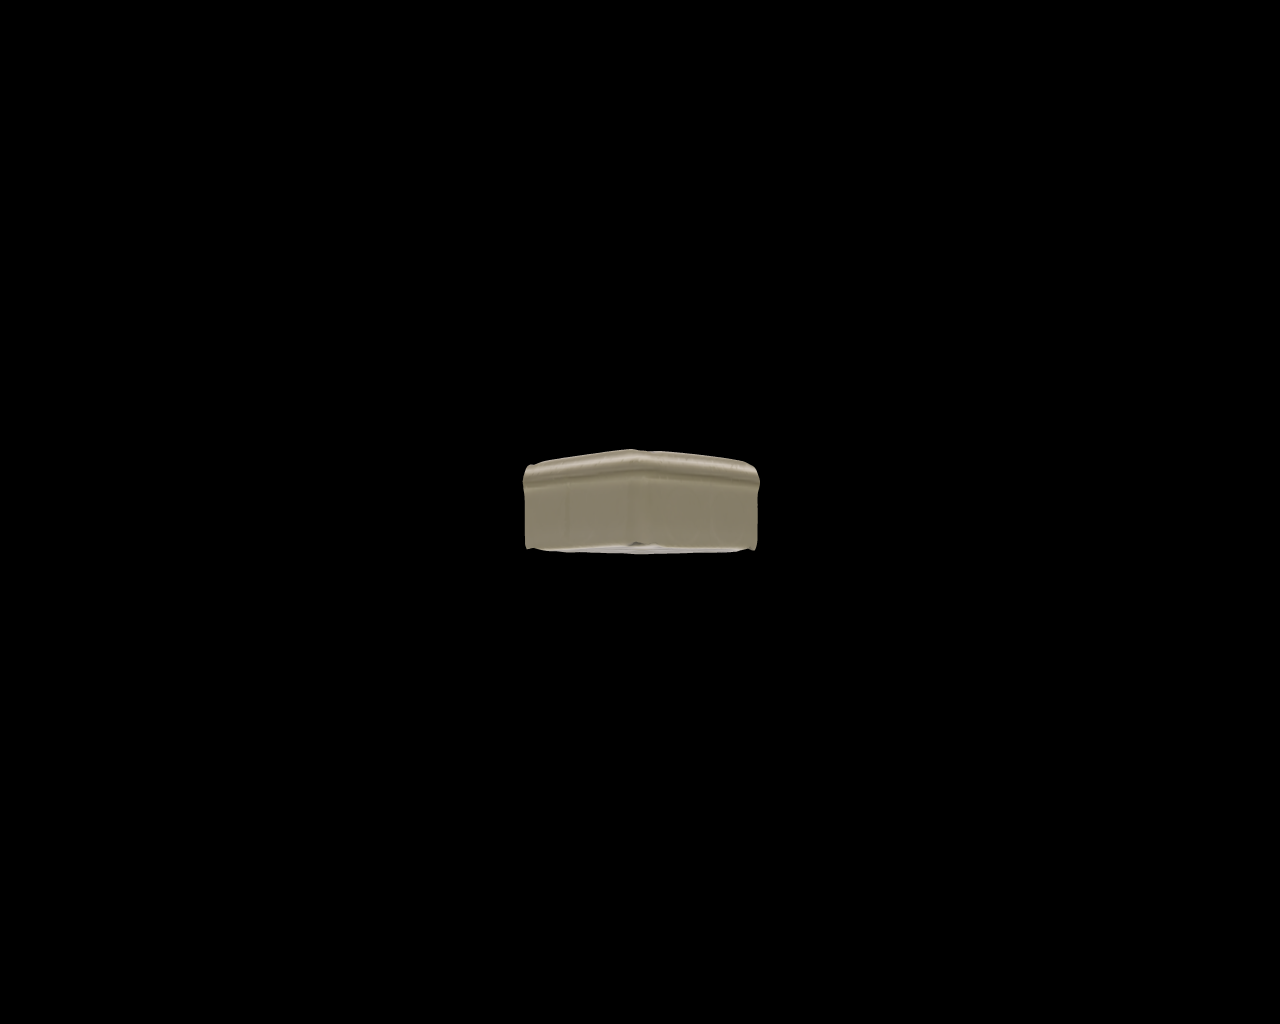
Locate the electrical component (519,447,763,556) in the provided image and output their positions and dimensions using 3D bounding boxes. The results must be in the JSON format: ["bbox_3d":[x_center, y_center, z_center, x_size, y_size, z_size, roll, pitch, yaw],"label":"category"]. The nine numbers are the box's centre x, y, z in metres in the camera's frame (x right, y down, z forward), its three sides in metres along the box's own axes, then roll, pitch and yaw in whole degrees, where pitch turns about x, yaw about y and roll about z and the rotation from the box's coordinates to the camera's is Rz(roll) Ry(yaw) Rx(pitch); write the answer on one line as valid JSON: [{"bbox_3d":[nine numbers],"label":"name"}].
[{"bbox_3d":[0.001,-0.003,0.650,0.108,0.056,0.109,-4,-6,43],"label":"electrical component"}]
